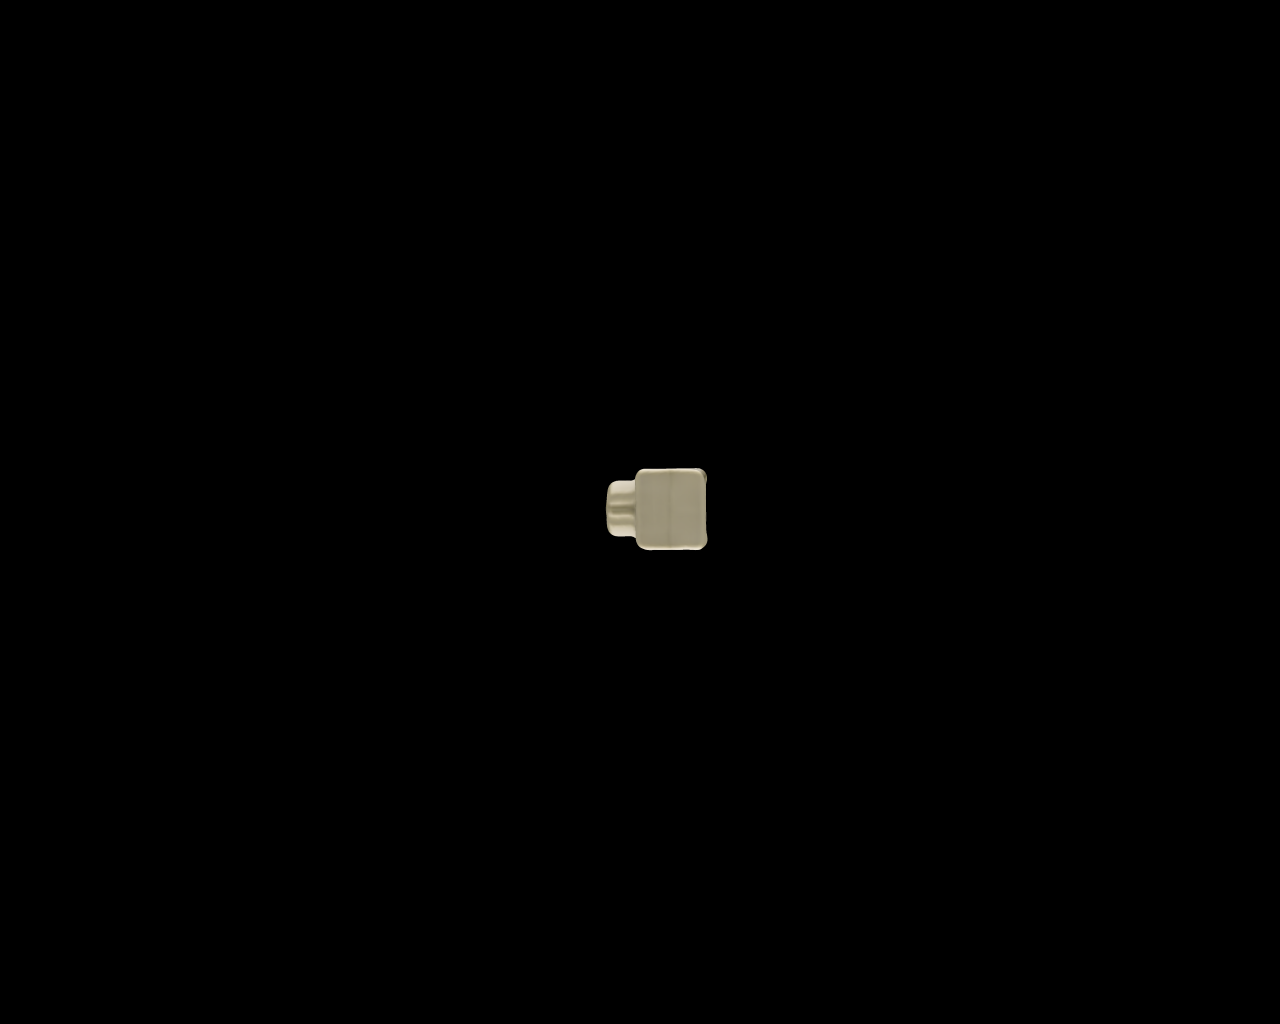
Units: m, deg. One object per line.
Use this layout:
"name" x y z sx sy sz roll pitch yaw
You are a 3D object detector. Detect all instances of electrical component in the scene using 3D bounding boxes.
"electrical component" 0.001 -0.003 0.650 0.077 0.047 0.066 0 2 4
